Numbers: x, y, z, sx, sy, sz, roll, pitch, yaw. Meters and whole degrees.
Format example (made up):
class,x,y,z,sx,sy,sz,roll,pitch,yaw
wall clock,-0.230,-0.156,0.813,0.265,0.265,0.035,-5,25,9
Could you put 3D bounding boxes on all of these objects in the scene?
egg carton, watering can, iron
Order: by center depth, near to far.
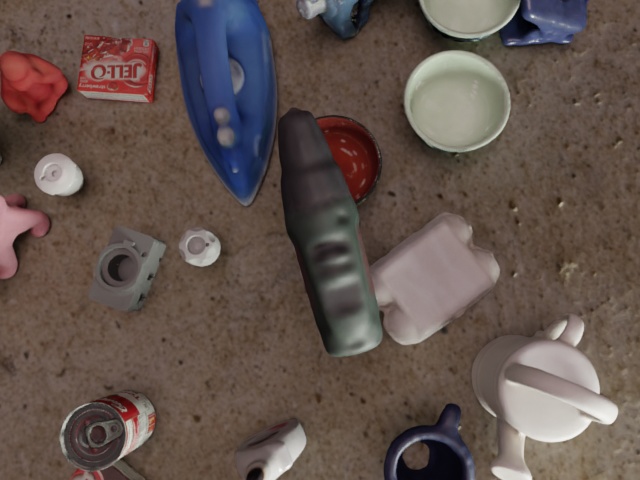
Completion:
class,x,y,z,sx,sy,sz,roll,pitch,yaw
watering can,0.223,0.157,0.575,0.101,0.194,0.173,6,83,2
iron,-0.109,-0.176,0.649,0.118,0.141,0.258,-10,83,0
egg carton,0.125,0.045,0.653,0.150,0.069,0.107,-37,84,-3

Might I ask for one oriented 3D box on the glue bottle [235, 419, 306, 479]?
class,x,y,z,sx,sy,sz,roll,pitch,yaw
glue bottle,-0.056,0.224,0.582,0.078,0.173,0.037,-27,83,-2

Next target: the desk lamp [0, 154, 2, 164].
class,x,y,z,sx,sy,sz,roll,pitch,yaw
desk lamp,-0.437,-0.119,0.612,0.203,0.213,0.118,-23,83,-2

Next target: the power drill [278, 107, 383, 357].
class,x,y,z,sx,sy,sz,roll,pitch,yaw
power drill,0.005,0.002,0.591,0.075,0.208,0.229,-16,83,-1

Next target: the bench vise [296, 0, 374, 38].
class,x,y,z,sx,sy,sz,roll,pitch,yaw
bench vise,0.066,-0.326,0.625,0.121,0.220,0.207,28,84,5

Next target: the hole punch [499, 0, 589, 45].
class,x,y,z,sx,sy,sz,roll,pitch,yaw
hole punch,0.271,-0.299,0.683,0.101,0.091,0.109,-3,83,1

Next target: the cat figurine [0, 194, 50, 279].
class,x,y,z,sx,sy,sz,roll,pitch,yaw
cat figurine,-0.385,0.002,0.644,0.067,0.118,0.128,32,85,5

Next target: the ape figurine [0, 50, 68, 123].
class,x,y,z,sx,sy,sz,roll,pitch,yaw
ape figurine,-0.348,-0.192,0.681,0.078,0.092,0.076,-15,83,-1

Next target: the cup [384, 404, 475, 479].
class,x,y,z,sx,sy,sz,roll,pitch,yaw
cup,0.116,0.227,0.618,0.091,0.095,0.118,23,84,4
